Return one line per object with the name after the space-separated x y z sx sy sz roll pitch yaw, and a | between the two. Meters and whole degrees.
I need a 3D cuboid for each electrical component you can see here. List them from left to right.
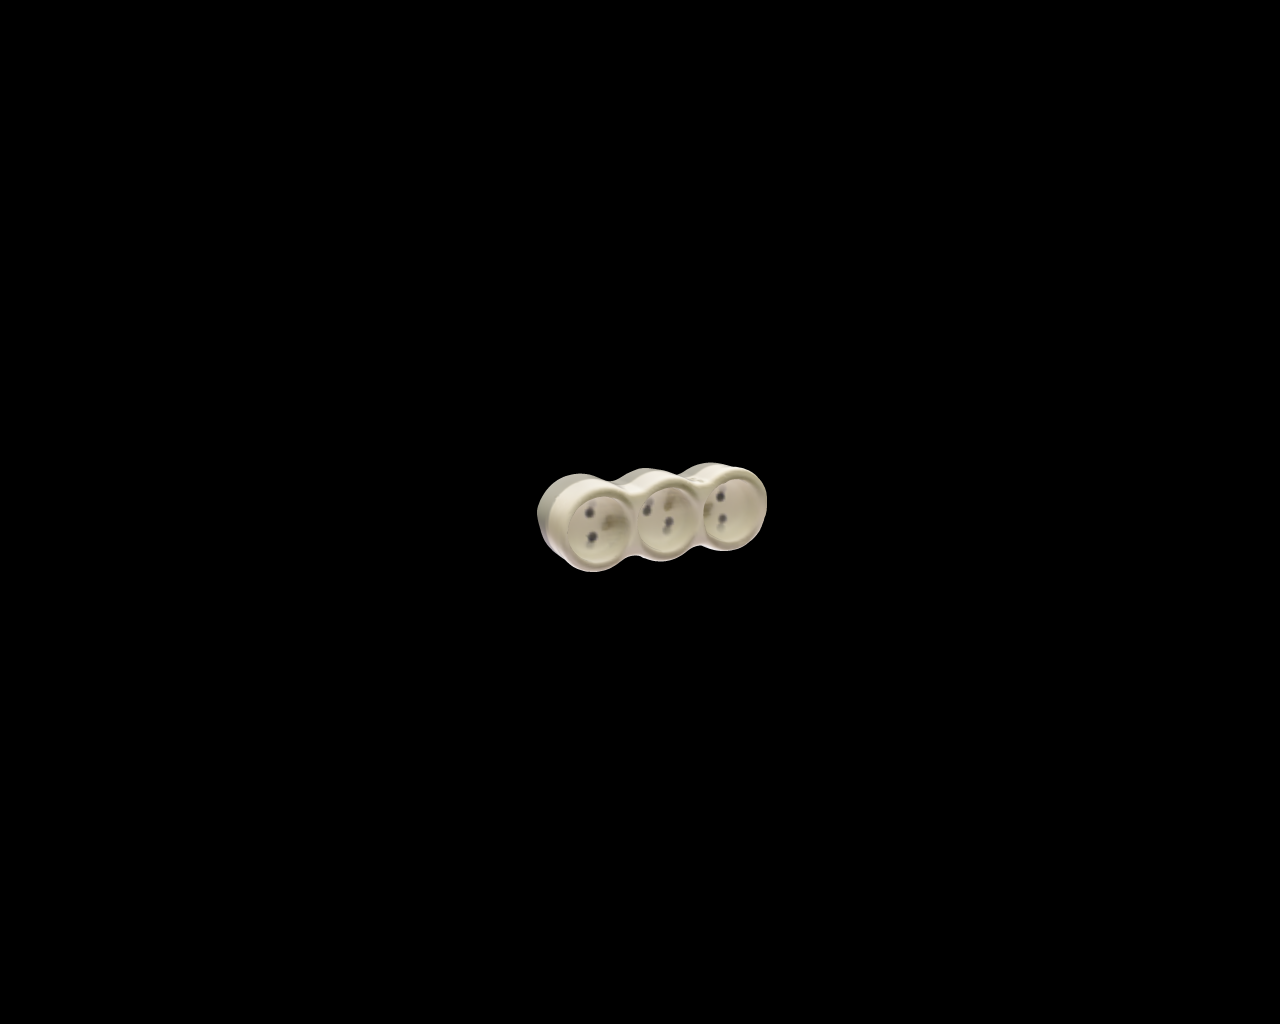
0.001 -0.003 0.650 0.138 0.052 0.074 -7 16 -26 | electrical component
